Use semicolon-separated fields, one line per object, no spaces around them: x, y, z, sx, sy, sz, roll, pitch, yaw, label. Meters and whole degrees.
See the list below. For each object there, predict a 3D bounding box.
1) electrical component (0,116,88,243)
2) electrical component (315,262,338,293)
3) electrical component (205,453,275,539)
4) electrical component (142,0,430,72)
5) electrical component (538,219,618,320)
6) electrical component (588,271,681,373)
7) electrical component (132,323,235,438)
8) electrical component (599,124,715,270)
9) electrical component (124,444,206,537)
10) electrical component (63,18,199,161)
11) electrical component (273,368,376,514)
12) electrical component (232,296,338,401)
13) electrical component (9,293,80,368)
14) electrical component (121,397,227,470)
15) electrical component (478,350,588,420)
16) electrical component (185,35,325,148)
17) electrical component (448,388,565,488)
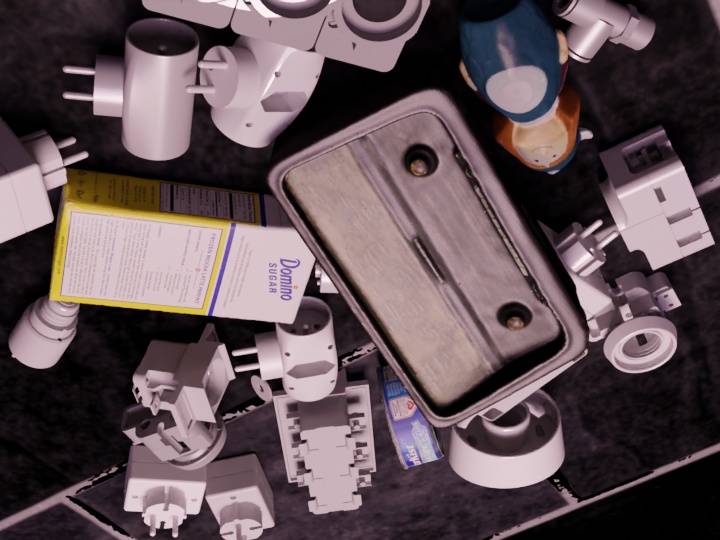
-0.212;-0.065;0.683;0.077;0.066;0.047;-26;140;-24;electrical component
0.000;0.000;0.790;0.065;0.044;0.044;2;133;-4;electrical component
-0.106;0.215;0.954;0.047;0.076;0.065;-12;134;3;electrical component
-0.038;-0.176;0.600;0.150;0.061;0.089;11;131;-19;electrical component
0.157;-0.010;0.799;0.083;0.047;0.076;30;123;-31;electrical component
0.217;0.044;0.853;0.078;0.057;0.058;-27;132;16;electrical component
-0.137;0.083;0.829;0.064;0.081;0.042;7;136;15;electrical component
0.208;-0.049;0.767;0.056;0.050;0.089;-25;133;15;electrical component
-0.168;0.196;0.926;0.066;0.076;0.047;6;132;-14;electrical component
-0.141;-0.112;0.659;0.079;0.043;0.077;3;133;-12;electrical component
-0.027;0.149;0.912;0.079;0.063;0.121;-7;134;-2;electrical component
-0.059;0.065;0.838;0.079;0.043;0.077;-9;134;-7;electrical component
-0.228;0.038;0.792;0.040;0.040;0.078;22;126;-27;electrical component
-0.145;0.126;0.877;0.078;0.058;0.057;-21;131;15;electrical component
0.102;0.054;0.846;0.109;0.056;0.109;30;123;-32;electrical component
-0.070;-0.116;0.652;0.079;0.043;0.077;-8;144;-45;electrical component
0.123;0.141;0.908;0.099;0.099;0.064;-8;128;-1;electrical component
